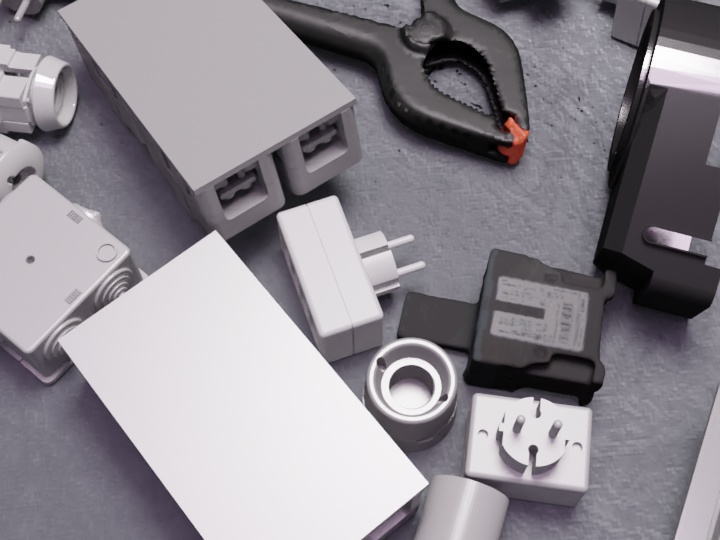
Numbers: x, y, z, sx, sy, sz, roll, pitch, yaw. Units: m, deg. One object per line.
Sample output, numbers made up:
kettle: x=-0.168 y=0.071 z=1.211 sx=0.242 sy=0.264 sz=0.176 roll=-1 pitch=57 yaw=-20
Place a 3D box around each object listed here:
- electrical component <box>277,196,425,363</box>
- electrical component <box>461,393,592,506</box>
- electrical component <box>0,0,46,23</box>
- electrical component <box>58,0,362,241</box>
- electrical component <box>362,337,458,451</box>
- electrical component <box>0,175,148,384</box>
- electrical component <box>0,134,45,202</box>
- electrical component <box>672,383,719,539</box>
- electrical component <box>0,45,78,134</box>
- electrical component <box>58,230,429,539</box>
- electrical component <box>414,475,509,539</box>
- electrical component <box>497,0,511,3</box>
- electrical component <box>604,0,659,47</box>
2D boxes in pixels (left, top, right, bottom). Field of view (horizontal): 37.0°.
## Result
electrical component: x=0.000 y=0.000 z=0.637 sx=0.076 sy=0.047 sz=0.083 roll=-18 pitch=67 yaw=-8
electrical component: x=0.091 y=0.092 z=0.578 sx=0.066 sy=0.076 sz=0.047 roll=7 pitch=66 yaw=4
electrical component: x=-0.227 y=-0.201 z=0.732 sx=0.077 sy=0.044 sz=0.079 roll=15 pitch=66 yaw=7
electrical component: x=-0.093 y=-0.113 z=0.664 sx=0.105 sy=0.060 sz=0.186 roll=-32 pitch=57 yaw=-13
electrical component: x=0.028 y=0.069 z=0.605 sx=0.055 sy=0.047 sz=0.055 roll=0 pitch=65 yaw=0
electrical component: x=-0.189 y=0.003 z=0.636 sx=0.100 sy=0.048 sz=0.099 roll=36 pitch=71 yaw=16
electrical component: x=-0.233 y=-0.065 z=0.672 sx=0.062 sy=0.048 sz=0.048 roll=25 pitch=68 yaw=19
electrical component: x=0.208 y=0.132 z=0.566 sx=0.079 sy=0.063 sz=0.121 roll=21 pitch=67 yaw=10
electrical component: x=-0.216 y=-0.115 z=0.691 sx=0.055 sy=0.048 sz=0.066 roll=7 pitch=53 yaw=6
electrical component: x=-0.064 y=0.086 z=0.591 sx=0.105 sy=0.060 sz=0.186 roll=-36 pitch=70 yaw=-15
electrical component: x=0.048 y=0.154 z=0.568 sx=0.043 sy=0.043 sz=0.081 roll=16 pitch=66 yaw=8
electrical component: x=0.124 y=-0.209 z=0.715 sx=0.077 sy=0.044 sz=0.079 roll=-30 pitch=43 yaw=5
electrical component: x=0.186 y=-0.194 z=0.725 sx=0.077 sy=0.047 sz=0.065 roll=26 pitch=68 yaw=18
